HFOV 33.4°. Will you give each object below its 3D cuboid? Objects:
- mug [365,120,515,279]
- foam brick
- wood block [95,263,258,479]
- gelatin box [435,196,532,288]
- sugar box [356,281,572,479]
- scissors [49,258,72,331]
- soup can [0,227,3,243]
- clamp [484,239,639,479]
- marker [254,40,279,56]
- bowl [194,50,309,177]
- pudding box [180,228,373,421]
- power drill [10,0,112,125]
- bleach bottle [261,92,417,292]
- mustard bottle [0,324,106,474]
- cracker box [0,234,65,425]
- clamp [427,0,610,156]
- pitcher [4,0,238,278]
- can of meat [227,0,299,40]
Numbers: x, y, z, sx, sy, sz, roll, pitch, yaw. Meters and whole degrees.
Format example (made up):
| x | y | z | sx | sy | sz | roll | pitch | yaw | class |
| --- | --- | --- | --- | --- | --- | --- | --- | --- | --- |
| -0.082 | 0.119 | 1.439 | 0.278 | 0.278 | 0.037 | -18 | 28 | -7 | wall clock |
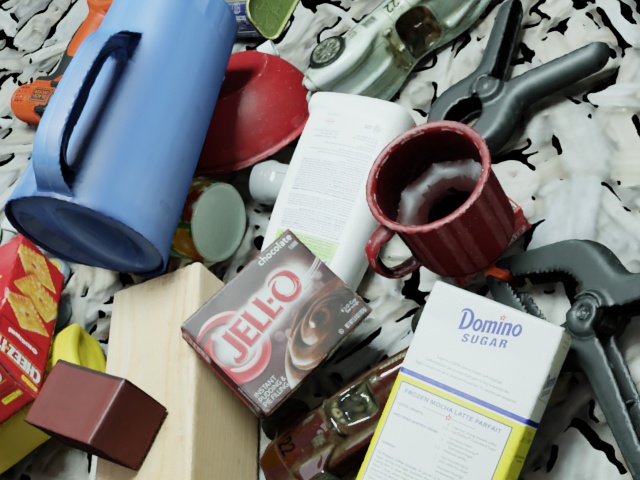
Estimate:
| x | y | z | sx | sy | sz | roll | pitch | yaw | class |
| --- | --- | --- | --- | --- | --- | --- | --- | --- | --- |
| 0.082 | -0.017 | 0.768 | 0.117 | 0.081 | 0.093 | -45 | 48 | -3 | mug |
| -0.160 | 0.125 | 0.764 | 0.078 | 0.053 | 0.051 | 8 | 63 | 40 | foam brick |
| -0.108 | 0.134 | 0.823 | 0.090 | 0.090 | 0.206 | -20 | 49 | 22 | wood block |
| 0.108 | -0.016 | 0.830 | 0.073 | 0.030 | 0.089 | -42 | 47 | 0 | gelatin box |
| 0.087 | 0.125 | 0.690 | 0.093 | 0.048 | 0.176 | 22 | 83 | 25 | sugar box |
| -0.324 | 0.067 | 1.072 | 0.202 | 0.016 | 0.096 | -7 | 53 | 30 | scissors |
| -0.393 | -0.019 | 1.122 | 0.069 | 0.102 | 0.068 | -18 | 50 | 22 | soup can |
| 0.183 | 0.063 | 0.702 | 0.210 | 0.036 | 0.164 | 16 | 83 | 53 | clamp |
| -0.097 | -0.165 | 1.088 | 0.121 | 0.020 | 0.020 | -29 | 46 | 13 | marker |
| -0.080 | -0.129 | 0.994 | 0.162 | 0.055 | 0.162 | -18 | 34 | 12 | bowl |
| -0.032 | 0.062 | 0.783 | 0.090 | 0.039 | 0.113 | 44 | 70 | 10 | pudding box |
| -0.246 | -0.201 | 1.188 | 0.185 | 0.057 | 0.187 | 13 | 66 | 40 | power drill |
| -0.006 | 0.001 | 0.871 | 0.103 | 0.068 | 0.250 | 12 | 68 | 31 | bleach bottle |
| -0.276 | 0.158 | 0.941 | 0.192 | 0.058 | 0.096 | -34 | 35 | 8 | mustard bottle |
| -0.315 | 0.102 | 0.931 | 0.164 | 0.072 | 0.214 | -35 | 23 | 9 | cracker box |
| 0.152 | -0.118 | 0.870 | 0.171 | 0.039 | 0.120 | -55 | 40 | -4 | clamp |
| -0.154 | -0.104 | 0.871 | 0.149 | 0.144 | 0.242 | -22 | 45 | 56 | pitcher |
| -0.072 | -0.258 | 1.114 | 0.084 | 0.057 | 0.102 | 7 | 62 | 40 | can of meat |
